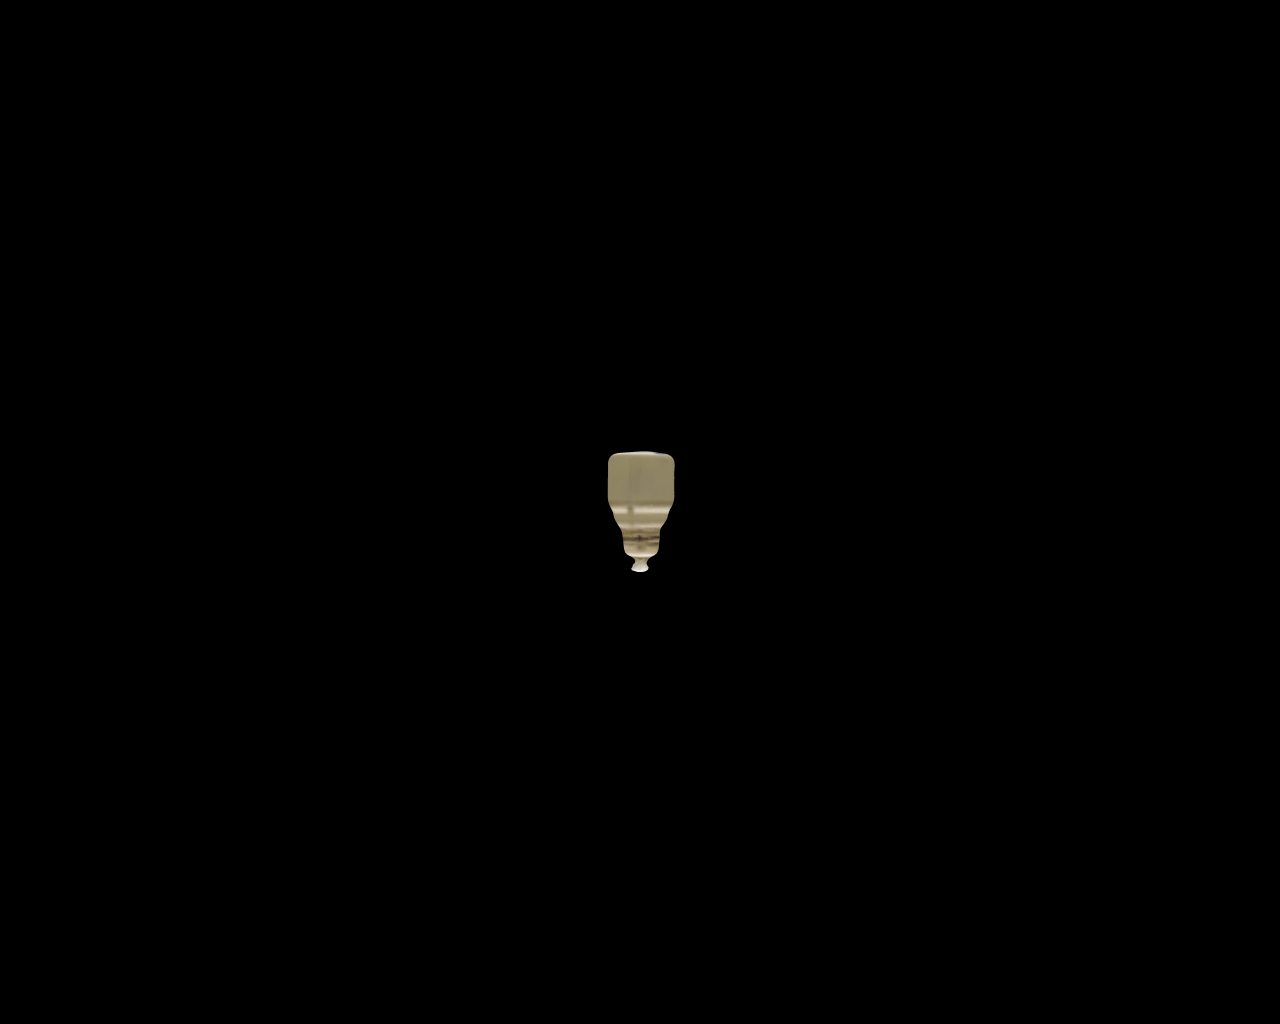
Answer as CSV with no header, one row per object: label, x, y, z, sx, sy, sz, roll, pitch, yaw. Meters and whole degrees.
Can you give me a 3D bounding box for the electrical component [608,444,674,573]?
electrical component,0.001,-0.003,0.650,0.040,0.078,0.040,0,0,0
